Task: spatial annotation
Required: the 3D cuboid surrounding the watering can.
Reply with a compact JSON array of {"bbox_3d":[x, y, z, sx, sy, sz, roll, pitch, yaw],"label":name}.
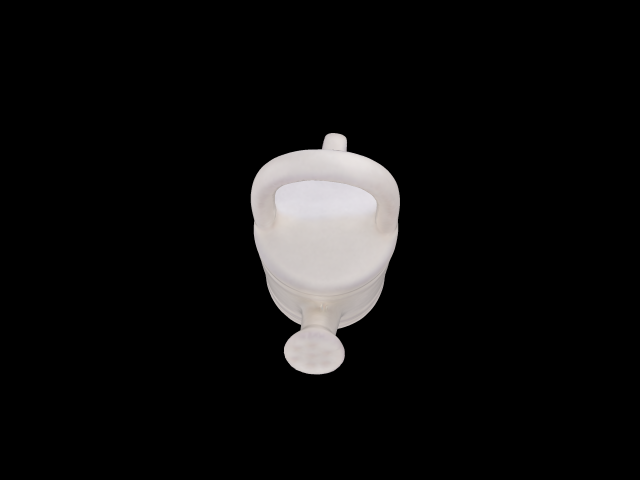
[{"bbox_3d":[0.006,0.001,0.400,0.101,0.194,0.173,-16,70,-6],"label":"watering can"}]
